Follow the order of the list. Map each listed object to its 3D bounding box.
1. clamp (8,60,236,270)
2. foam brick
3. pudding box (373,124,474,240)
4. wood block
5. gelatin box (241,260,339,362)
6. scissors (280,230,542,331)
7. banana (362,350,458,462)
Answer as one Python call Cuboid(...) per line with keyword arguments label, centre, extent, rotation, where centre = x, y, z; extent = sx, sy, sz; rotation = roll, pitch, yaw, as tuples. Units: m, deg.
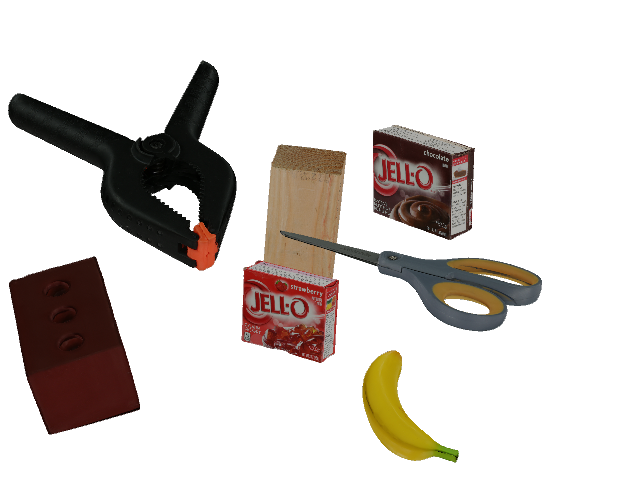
Cuboid(label="clamp", centre=(-0.112, -0.061, 0.771), extent=(0.164, 0.036, 0.210), rotation=(-21, 50, -26))
Cuboid(label="foam brick", centre=(-0.137, 0.058, 0.593), extent=(0.053, 0.051, 0.078), rotation=(-16, 43, -13))
Cuboid(label="pudding box", centre=(0.102, -0.060, 1.072), extent=(0.039, 0.090, 0.114), rotation=(-22, 30, -38))
Cuboid(label="wood block", centre=(-0.023, -0.009, 1.380), extent=(0.090, 0.206, 0.090), rotation=(7, 24, 2))
Cuboid(label="gelatin box", centre=(-0.029, 0.064, 0.971), extent=(0.089, 0.073, 0.030), rotation=(13, 20, 27))
Cuboid(label="scissors", centre=(0.054, 0.026, 0.761), extent=(0.202, 0.016, 0.096), rotation=(8, 26, 13))
Cuboid(label="banana", centre=(0.078, 0.173, 1.113), extent=(0.069, 0.037, 0.198), rotation=(10, 24, -20))
